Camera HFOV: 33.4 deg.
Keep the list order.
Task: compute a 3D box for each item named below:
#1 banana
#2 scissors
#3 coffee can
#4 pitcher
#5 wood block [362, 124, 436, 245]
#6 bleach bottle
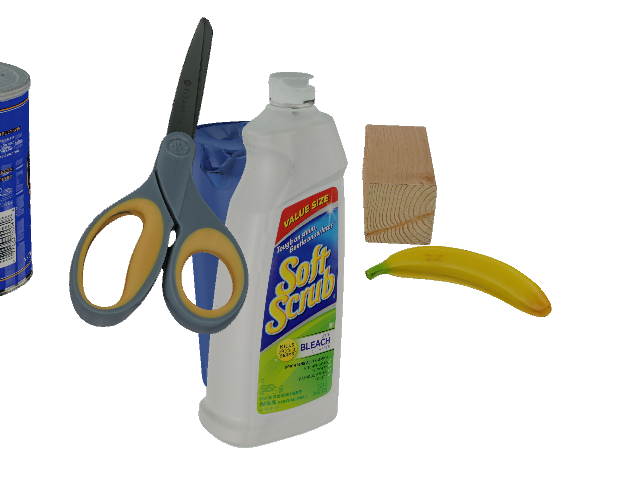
[{"bbox_3d":[0.150,0.039,1.113,0.198,0.037,0.069,10,47,24],"label":"banana"},{"bbox_3d":[-0.061,-0.032,0.563,0.096,0.201,0.016,26,-33,-1],"label":"scissors"},{"bbox_3d":[-0.246,-0.043,0.714,0.103,0.140,0.103,4,22,-2],"label":"coffee can"},{"bbox_3d":[-0.049,0.014,0.959,0.149,0.243,0.145,-5,16,-20],"label":"pitcher"},{"bbox_3d":[0.107,-0.082,1.490,0.091,0.090,0.206,3,28,0],"label":"wood block"},{"bbox_3d":[-0.031,0.011,0.739,0.102,0.251,0.068,-10,21,-35],"label":"bleach bottle"}]
